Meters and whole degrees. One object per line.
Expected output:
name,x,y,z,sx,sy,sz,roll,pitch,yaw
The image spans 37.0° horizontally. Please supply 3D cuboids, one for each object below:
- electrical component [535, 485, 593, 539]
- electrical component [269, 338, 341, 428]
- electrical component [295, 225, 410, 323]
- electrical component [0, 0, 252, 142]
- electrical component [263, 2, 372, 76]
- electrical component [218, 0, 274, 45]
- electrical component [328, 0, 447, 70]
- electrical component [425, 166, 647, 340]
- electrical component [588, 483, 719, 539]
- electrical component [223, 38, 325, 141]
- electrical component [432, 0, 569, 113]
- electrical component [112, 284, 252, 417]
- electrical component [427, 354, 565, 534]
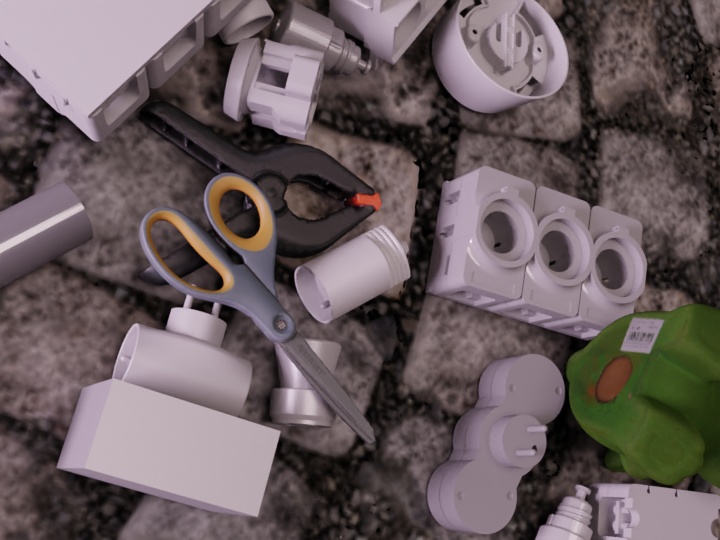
electrical component,0.151,0.195,0.786,0.040,0.040,0.078,32,68,-18
electrical component,-0.036,0.075,0.713,0.045,0.045,0.055,9,78,-25
electrical component,0.000,0.000,0.746,0.081,0.043,0.043,-28,94,-28
electrical component,-0.145,-0.166,0.675,0.089,0.061,0.150,43,76,2
electrical component,-0.028,-0.159,0.763,0.078,0.040,0.040,21,72,-22
electrical component,-0.087,-0.185,0.740,0.040,0.040,0.046,-30,89,-28
electrical component,0.033,-0.218,0.787,0.063,0.078,0.121,31,65,13
electrical component,0.135,-0.010,0.804,0.150,0.062,0.089,17,74,-23
electrical component,0.219,0.190,0.812,0.089,0.056,0.050,12,76,-24
electrical component,-0.058,-0.124,0.726,0.057,0.078,0.058,14,79,-1
electrical component,0.106,-0.168,0.817,0.099,0.064,0.099,5,79,-26
electrical component,-0.108,0.049,0.683,0.077,0.044,0.079,21,72,-22
electrical component,0.106,0.121,0.759,0.052,0.074,0.138,37,67,-16
